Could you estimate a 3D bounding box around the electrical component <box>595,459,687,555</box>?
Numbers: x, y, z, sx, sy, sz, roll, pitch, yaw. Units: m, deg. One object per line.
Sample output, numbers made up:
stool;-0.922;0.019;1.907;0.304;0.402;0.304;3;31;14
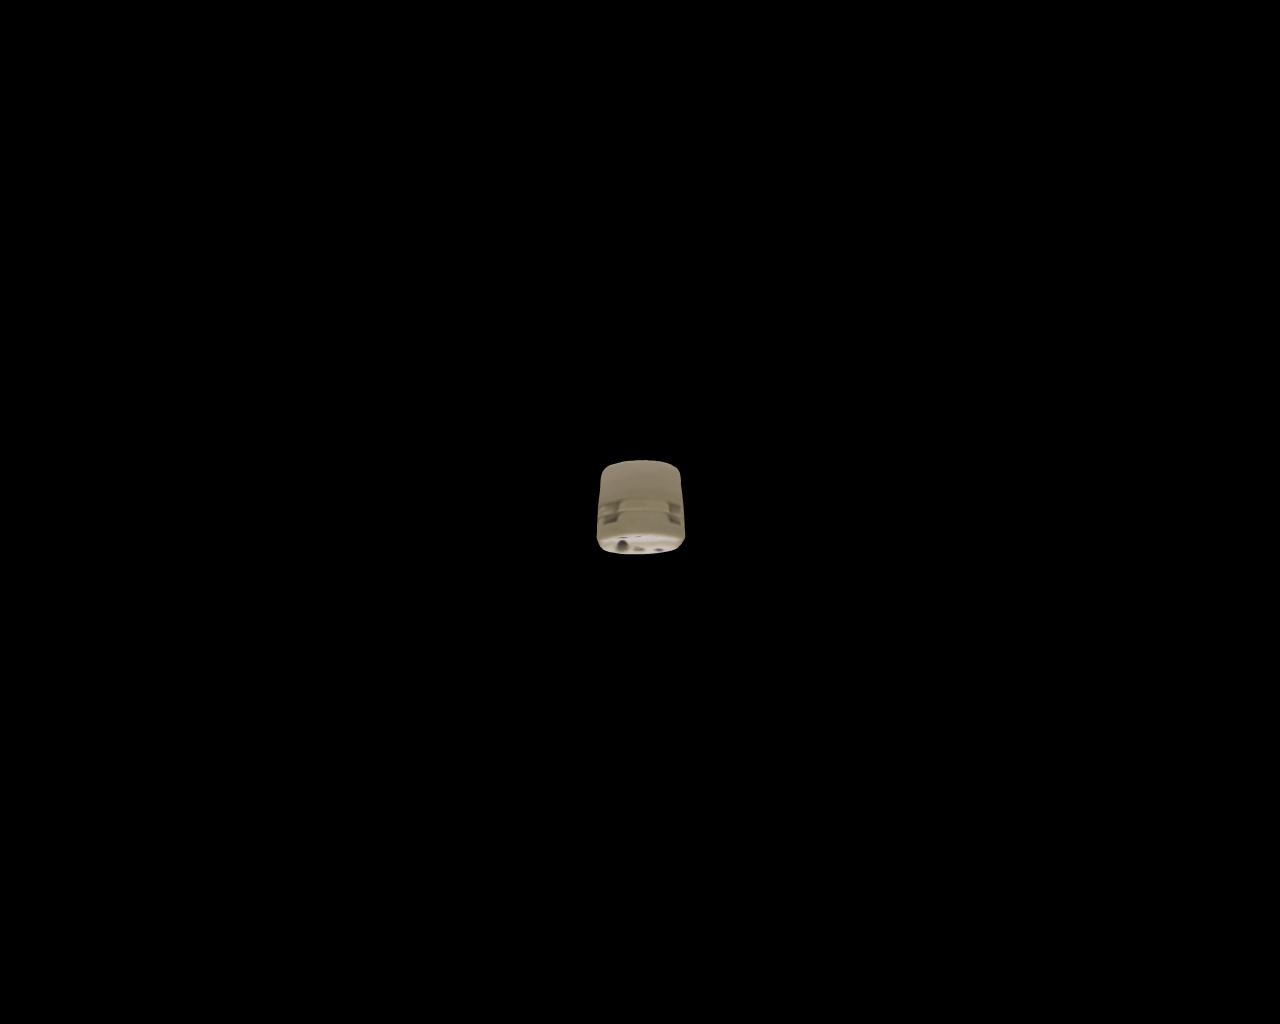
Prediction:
electrical component;0.001;-0.003;0.650;0.055;0.047;0.055;0;-15;0
